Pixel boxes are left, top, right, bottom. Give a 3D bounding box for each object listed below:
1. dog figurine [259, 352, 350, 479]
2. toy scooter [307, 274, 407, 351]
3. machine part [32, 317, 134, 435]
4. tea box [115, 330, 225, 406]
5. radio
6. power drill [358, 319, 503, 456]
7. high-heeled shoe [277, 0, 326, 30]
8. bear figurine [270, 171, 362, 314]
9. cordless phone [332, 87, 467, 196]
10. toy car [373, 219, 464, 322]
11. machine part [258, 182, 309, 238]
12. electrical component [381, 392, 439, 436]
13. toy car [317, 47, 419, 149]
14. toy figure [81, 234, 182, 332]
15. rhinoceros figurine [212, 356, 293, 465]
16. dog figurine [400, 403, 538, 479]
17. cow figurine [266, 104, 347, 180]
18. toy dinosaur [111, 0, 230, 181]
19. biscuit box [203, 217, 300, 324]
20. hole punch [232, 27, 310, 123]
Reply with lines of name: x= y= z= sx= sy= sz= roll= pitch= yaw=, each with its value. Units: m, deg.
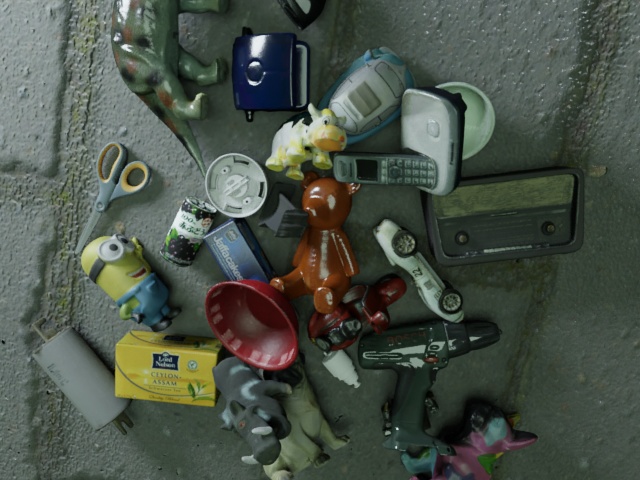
dog figurine: x=-0.065 y=0.294 z=0.906 sx=0.172 sy=0.121 sz=0.190 roll=-35 pitch=78 yaw=15
toy scooter: x=0.057 y=0.122 z=0.836 sx=0.184 sy=0.135 sz=0.075 roll=-33 pitch=99 yaw=10
machine part: x=-0.400 y=0.232 z=0.907 sx=0.079 sy=0.079 sz=0.243 roll=-34 pitch=98 yaw=8
tea box: x=-0.249 y=0.214 z=0.902 sx=0.170 sy=0.068 sz=0.098 roll=4 pitch=102 yaw=3
radio: x=0.277 y=-0.036 z=0.825 sx=0.230 sy=0.073 sz=0.131 roll=-6 pitch=100 yaw=5
power drill: x=0.175 y=0.229 z=0.848 sx=0.232 sy=0.086 sz=0.207 roll=-1 pitch=77 yaw=9
high-heeled shoe: x=-0.104 y=-0.399 z=0.760 sx=0.249 sy=0.086 sz=0.145 roll=13 pitch=91 yaw=-13
bear figurine: x=0.000 y=-0.004 z=0.819 sx=0.120 sy=0.132 sz=0.195 roll=10 pitch=109 yaw=27
cordless phone: x=0.106 y=-0.139 z=0.751 sx=0.184 sy=0.089 sz=0.146 roll=2 pitch=126 yaw=11
toy car: x=0.158 y=0.050 z=0.848 sx=0.056 sy=0.073 sz=0.201 roll=-38 pitch=97 yaw=5
machine part: x=-0.058 y=-0.043 z=0.811 sx=0.039 sy=0.139 sz=0.084 roll=29 pitch=100 yaw=-27
electrical component: x=0.150 y=0.293 z=0.909 sx=0.102 sy=0.045 sz=0.078 roll=-13 pitch=98 yaw=5
toy car: x=0.066 y=-0.209 z=0.788 sx=0.162 sy=0.103 sz=0.109 roll=-37 pitch=96 yaw=7
toy figure: x=-0.310 y=0.073 z=0.872 sx=0.089 sy=0.082 sz=0.180 roll=-35 pitch=100 yaw=6
rhinoceros figurine: x=-0.101 y=0.244 z=0.801 sx=0.112 sy=0.191 sz=0.073 roll=8 pitch=117 yaw=-37
dog figurine: x=0.259 y=0.375 z=0.891 sx=0.219 sy=0.108 sz=0.191 roll=-30 pitch=97 yaw=5
cow figurine: x=-0.012 y=-0.151 z=0.773 sx=0.068 sy=0.167 sz=0.098 roll=19 pitch=73 yaw=-29
toy dinosaur: x=-0.240 y=-0.296 z=0.784 sx=0.192 sy=0.131 sz=0.404 roll=12 pitch=106 yaw=13
biscuit box: x=-0.108 y=0.062 z=0.869 sx=0.063 sy=0.059 sz=0.202 roll=-28 pitch=98 yaw=8
hole punch: x=-0.077 y=-0.246 z=0.797 sx=0.116 sy=0.092 sz=0.142 roll=1 pitch=104 yaw=6
